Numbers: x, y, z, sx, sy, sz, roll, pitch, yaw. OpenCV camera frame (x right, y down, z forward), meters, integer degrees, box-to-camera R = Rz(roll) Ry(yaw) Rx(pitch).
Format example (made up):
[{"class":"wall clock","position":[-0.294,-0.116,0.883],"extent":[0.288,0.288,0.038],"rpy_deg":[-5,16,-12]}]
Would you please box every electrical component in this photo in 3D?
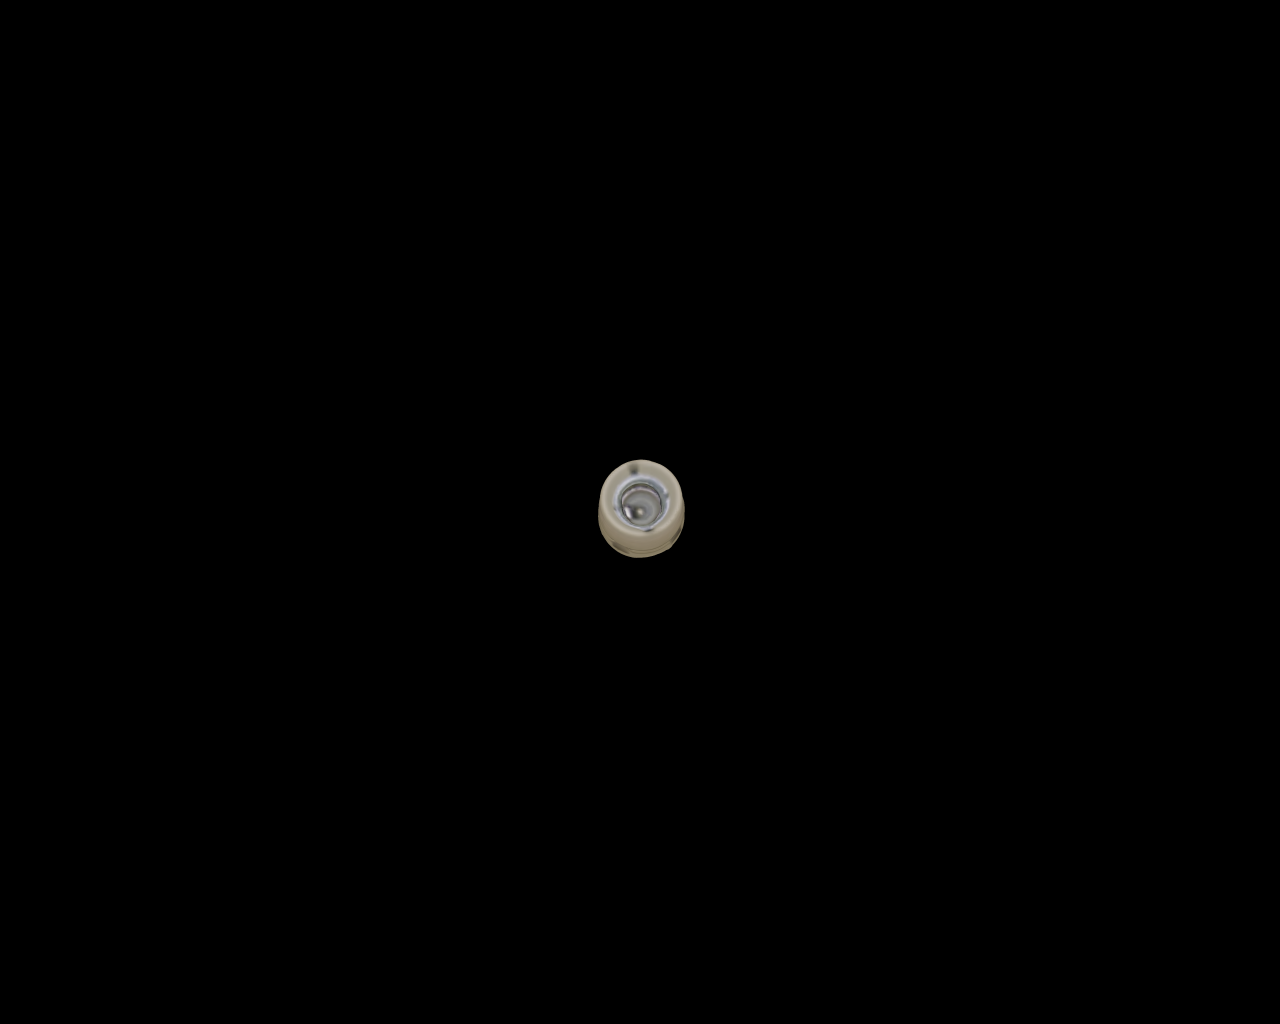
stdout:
[{"class":"electrical component","position":[0.001,-0.003,0.650],"extent":[0.055,0.055,0.047],"rpy_deg":[0,-15,0]}]
